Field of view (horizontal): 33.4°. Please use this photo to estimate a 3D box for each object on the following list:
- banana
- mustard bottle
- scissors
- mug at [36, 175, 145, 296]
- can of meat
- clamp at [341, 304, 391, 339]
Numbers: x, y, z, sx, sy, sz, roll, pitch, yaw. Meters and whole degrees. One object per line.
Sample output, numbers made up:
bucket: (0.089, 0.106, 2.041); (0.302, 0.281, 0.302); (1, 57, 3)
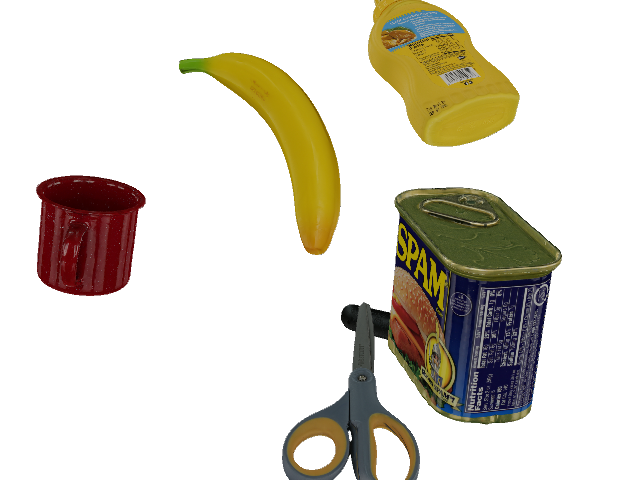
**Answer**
banana: (-0.030, -0.079, 0.809); (0.069, 0.198, 0.037); (-36, -23, 0)
mustard bottle: (0.098, -0.171, 0.994); (0.096, 0.192, 0.058); (-18, -37, -15)
scissors: (0.011, 0.105, 0.732); (0.096, 0.016, 0.202); (-6, 32, -10)
mug: (-0.204, 0.001, 0.922); (0.093, 0.081, 0.117); (9, 21, -5)
can of meat: (0.071, 0.030, 0.528); (0.057, 0.084, 0.102); (-3, 24, -15)
clamp: (0.118, 0.085, 1.026); (0.172, 0.039, 0.120); (25, 36, 30)
